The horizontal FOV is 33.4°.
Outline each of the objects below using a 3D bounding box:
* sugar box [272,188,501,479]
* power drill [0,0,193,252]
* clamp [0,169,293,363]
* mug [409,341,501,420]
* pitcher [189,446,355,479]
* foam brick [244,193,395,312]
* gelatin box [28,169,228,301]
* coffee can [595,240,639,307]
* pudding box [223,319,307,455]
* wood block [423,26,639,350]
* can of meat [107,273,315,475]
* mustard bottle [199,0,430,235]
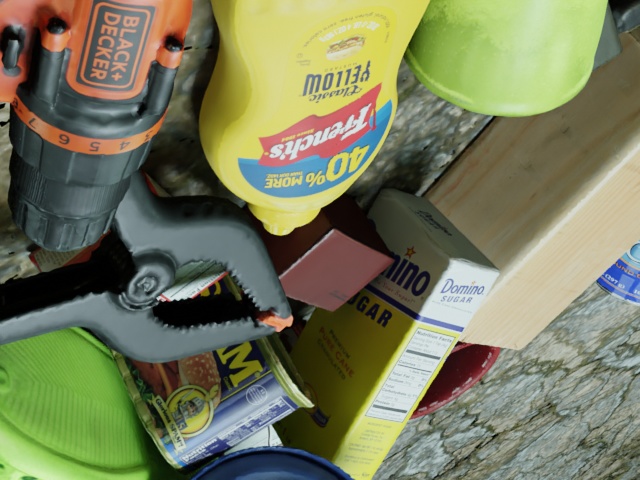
[{"bbox_3d":[0.032,0.064,0.663,0.048,0.093,0.176,13,113,-33],"label":"sugar box"},{"bbox_3d":[-0.134,-0.065,0.320,0.187,0.057,0.185,5,139,-21],"label":"power drill"},{"bbox_3d":[-0.087,0.003,0.495,0.209,0.036,0.165,13,116,-42],"label":"clamp"},{"bbox_3d":[0.065,0.063,0.748,0.093,0.081,0.117,-31,151,-4],"label":"mug"},{"bbox_3d":[-0.060,0.231,0.657,0.144,0.149,0.243,-41,166,-34],"label":"pitcher"},{"bbox_3d":[-0.004,0.001,0.615,0.053,0.051,0.078,-40,150,14],"label":"foam brick"},{"bbox_3d":[-0.097,0.011,0.560,0.073,0.030,0.089,-37,150,3],"label":"gelatin box"},{"bbox_3d":[0.254,-0.030,0.774,0.102,0.103,0.140,-23,150,-18],"label":"coffee can"},{"bbox_3d":[-0.040,0.114,0.767,0.090,0.039,0.113,-25,152,-15],"label":"pudding box"},{"bbox_3d":[0.150,-0.032,0.673,0.090,0.090,0.206,13,128,-45],"label":"wood block"},{"bbox_3d":[-0.065,0.071,0.611,0.084,0.102,0.057,-32,152,1],"label":"can of meat"},{"bbox_3d":[-0.008,-0.067,0.500,0.096,0.058,0.192,-17,148,-22],"label":"mustard bottle"}]
